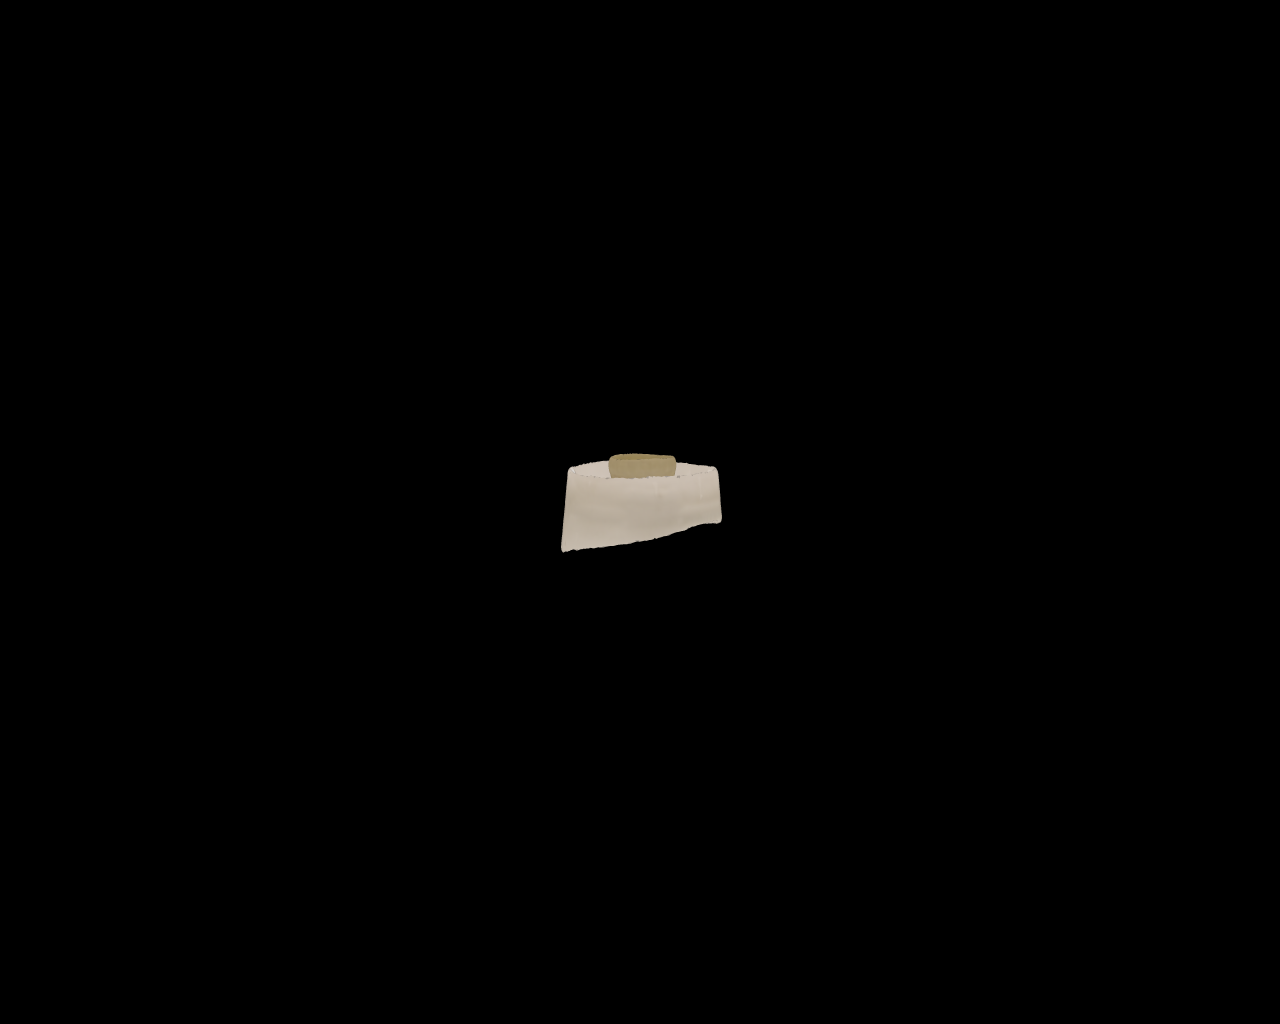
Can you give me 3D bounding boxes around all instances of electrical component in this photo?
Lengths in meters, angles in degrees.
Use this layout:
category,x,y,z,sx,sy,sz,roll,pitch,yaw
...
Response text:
category,x,y,z,sx,sy,sz,roll,pitch,yaw
electrical component,0.001,-0.003,0.650,0.099,0.064,0.099,0,9,0
